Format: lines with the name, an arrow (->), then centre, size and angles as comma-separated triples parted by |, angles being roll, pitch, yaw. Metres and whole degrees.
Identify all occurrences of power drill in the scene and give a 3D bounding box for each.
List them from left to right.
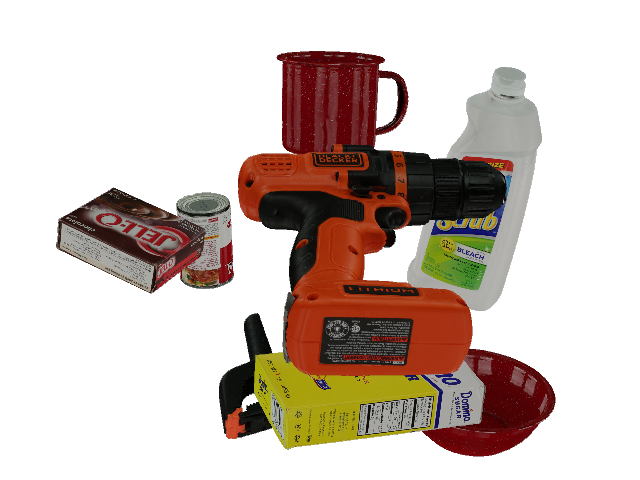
power drill -> 0.041, 0.005, 0.671 | 0.184, 0.057, 0.187 | -1, 34, -5

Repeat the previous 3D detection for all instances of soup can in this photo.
soup can -> -0.143, -0.001, 1.323 | 0.068, 0.102, 0.068 | 0, 26, 0

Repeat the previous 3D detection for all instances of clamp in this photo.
clamp -> -0.035, 0.146, 1.119 | 0.165, 0.036, 0.209 | 12, 26, 13

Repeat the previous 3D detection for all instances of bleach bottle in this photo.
bleach bottle -> 0.154, -0.053, 1.048 | 0.103, 0.251, 0.068 | 21, 38, 20

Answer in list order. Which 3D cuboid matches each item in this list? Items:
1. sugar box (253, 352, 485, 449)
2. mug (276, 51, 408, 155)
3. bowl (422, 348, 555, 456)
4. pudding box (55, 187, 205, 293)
sugar box -> 0.040, 0.125, 0.904 | 0.176, 0.048, 0.093 | -7, 26, -18
mug -> 0.019, -0.118, 0.924 | 0.117, 0.081, 0.093 | -3, 17, -16
bowl -> 0.155, 0.172, 1.091 | 0.162, 0.055, 0.162 | 2, 24, -1
pudding box -> -0.181, -0.002, 1.021 | 0.114, 0.039, 0.089 | 22, 29, 17
